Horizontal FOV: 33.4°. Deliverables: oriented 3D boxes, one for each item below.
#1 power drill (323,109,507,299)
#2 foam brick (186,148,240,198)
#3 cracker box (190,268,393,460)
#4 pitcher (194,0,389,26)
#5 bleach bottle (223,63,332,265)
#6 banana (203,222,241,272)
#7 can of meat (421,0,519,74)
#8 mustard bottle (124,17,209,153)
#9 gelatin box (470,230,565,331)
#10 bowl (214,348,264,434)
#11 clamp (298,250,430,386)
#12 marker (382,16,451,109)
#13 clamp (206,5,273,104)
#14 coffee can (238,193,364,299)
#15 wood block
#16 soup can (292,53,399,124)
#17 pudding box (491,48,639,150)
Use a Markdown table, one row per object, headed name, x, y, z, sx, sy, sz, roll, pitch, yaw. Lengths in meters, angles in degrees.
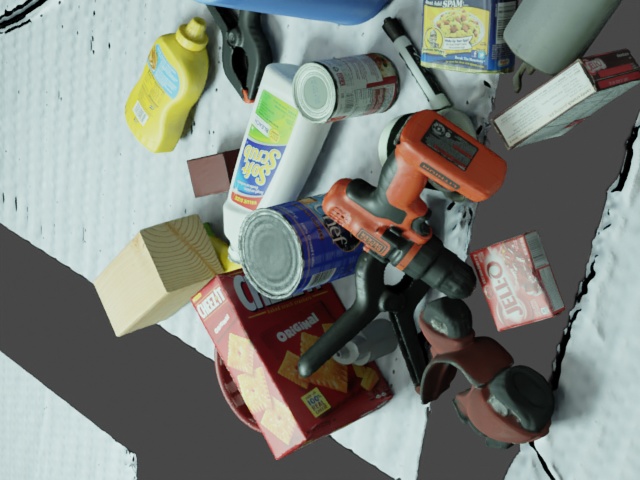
| name | x | y | z | sx | sy | sz | roll | pitch | yaw |
| --- | --- | --- | --- | --- | --- | --- | --- | --- | --- |
| power drill | 0.107 | -0.030 | 1.055 | 0.184 | 0.057 | 0.188 | 34 | 143 | -2 |
| foam brick | -0.123 | -0.086 | 1.362 | 0.078 | 0.052 | 0.051 | -7 | 96 | 45 |
| cracker box | -0.029 | 0.127 | 1.251 | 0.072 | 0.163 | 0.214 | -40 | 73 | 40 |
| pitcher | -0.028 | -0.286 | 1.078 | 0.149 | 0.242 | 0.145 | -28 | 80 | 38 |
| bleach bottle | -0.056 | -0.078 | 1.272 | 0.103 | 0.067 | 0.251 | 38 | 120 | 34 |
| banana | -0.093 | 0.015 | 1.371 | 0.198 | 0.037 | 0.069 | 3 | 104 | 44 |
| can of meat | 0.148 | -0.212 | 1.059 | 0.102 | 0.057 | 0.084 | 17 | 115 | 41 |
| mustard bottle | -0.192 | -0.211 | 1.390 | 0.096 | 0.058 | 0.192 | 57 | 134 | 27 |
| gelatin box | 0.202 | 0.043 | 1.096 | 0.073 | 0.030 | 0.089 | -23 | 85 | 46 |
| bowl | -0.064 | 0.165 | 1.372 | 0.162 | 0.055 | 0.162 | 14 | 111 | 41 |
| clamp | 0.081 | 0.072 | 1.179 | 0.036 | 0.164 | 0.210 | 32 | 102 | 61 |
| marker | 0.101 | -0.188 | 1.138 | 0.020 | 0.020 | 0.121 | -42 | 72 | 42 |
| clamp | -0.102 | -0.253 | 1.306 | 0.120 | 0.039 | 0.171 | 7 | 103 | 53 |
| coffee can | -0.008 | 0.001 | 1.211 | 0.103 | 0.140 | 0.103 | 14 | 111 | 41 |
| wood block | -0.222 | 0.050 | 1.444 | 0.206 | 0.090 | 0.091 | -37 | 75 | 55 |
| soup can | 0.028 | -0.165 | 1.157 | 0.069 | 0.102 | 0.068 | 16 | 113 | 42 |
| pudding box | 0.227 | -0.130 | 0.981 | 0.114 | 0.089 | 0.039 | -37 | 76 | 44 |
